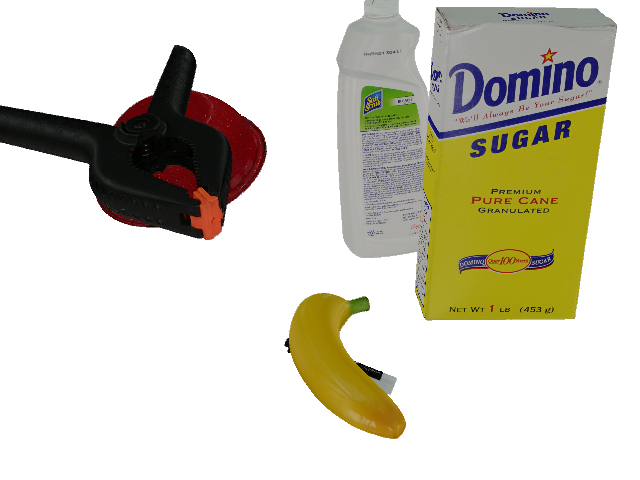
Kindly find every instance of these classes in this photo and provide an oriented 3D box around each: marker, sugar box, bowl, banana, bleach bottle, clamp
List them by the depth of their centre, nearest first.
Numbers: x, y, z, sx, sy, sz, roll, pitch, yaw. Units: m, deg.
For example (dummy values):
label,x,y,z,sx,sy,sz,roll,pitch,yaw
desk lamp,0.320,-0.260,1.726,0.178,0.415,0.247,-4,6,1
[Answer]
label,x,y,z,sx,sy,sz,roll,pitch,yaw
sugar box,0.106,-0.041,0.603,0.093,0.176,0.048,-1,27,-4
clamp,-0.114,-0.070,0.723,0.164,0.036,0.210,-29,45,-27
banana,0.013,0.081,0.771,0.069,0.037,0.198,-5,24,-3
bowl,-0.132,-0.085,0.946,0.162,0.055,0.162,-9,43,8
bleach bottle,0.066,-0.109,1.000,0.102,0.251,0.068,-9,29,-13
marker,0.020,0.128,1.103,0.121,0.020,0.020,22,2,6
